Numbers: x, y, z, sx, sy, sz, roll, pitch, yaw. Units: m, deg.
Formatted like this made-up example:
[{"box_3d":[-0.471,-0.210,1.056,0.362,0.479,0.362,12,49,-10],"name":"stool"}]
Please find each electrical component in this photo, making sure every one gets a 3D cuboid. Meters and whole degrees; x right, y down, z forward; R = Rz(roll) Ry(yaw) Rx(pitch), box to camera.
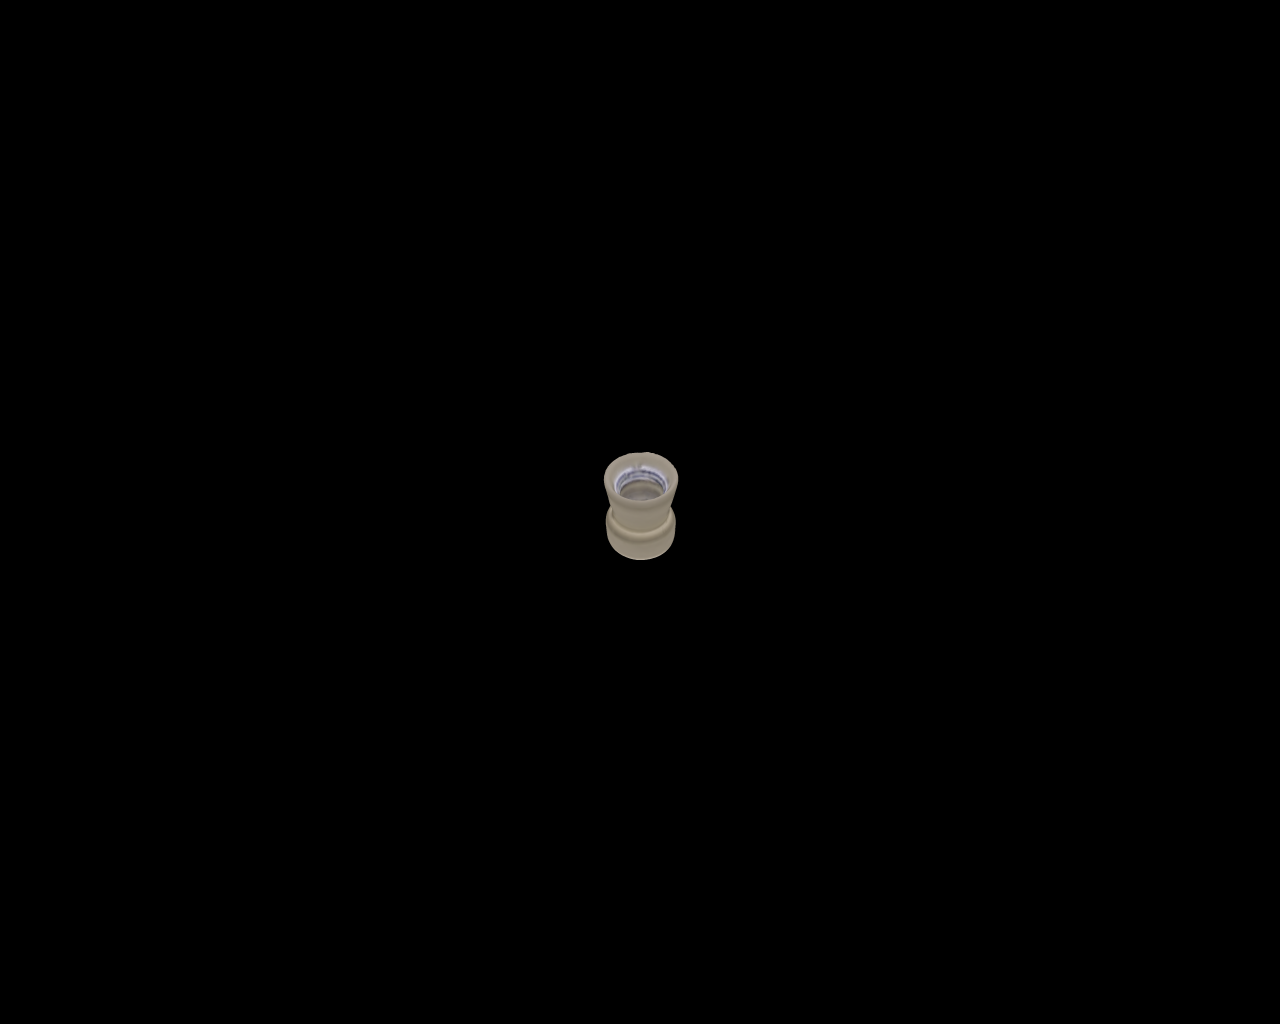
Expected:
[{"box_3d":[0.001,-0.003,0.650,0.045,0.045,0.055,0,-44,0],"name":"electrical component"}]
